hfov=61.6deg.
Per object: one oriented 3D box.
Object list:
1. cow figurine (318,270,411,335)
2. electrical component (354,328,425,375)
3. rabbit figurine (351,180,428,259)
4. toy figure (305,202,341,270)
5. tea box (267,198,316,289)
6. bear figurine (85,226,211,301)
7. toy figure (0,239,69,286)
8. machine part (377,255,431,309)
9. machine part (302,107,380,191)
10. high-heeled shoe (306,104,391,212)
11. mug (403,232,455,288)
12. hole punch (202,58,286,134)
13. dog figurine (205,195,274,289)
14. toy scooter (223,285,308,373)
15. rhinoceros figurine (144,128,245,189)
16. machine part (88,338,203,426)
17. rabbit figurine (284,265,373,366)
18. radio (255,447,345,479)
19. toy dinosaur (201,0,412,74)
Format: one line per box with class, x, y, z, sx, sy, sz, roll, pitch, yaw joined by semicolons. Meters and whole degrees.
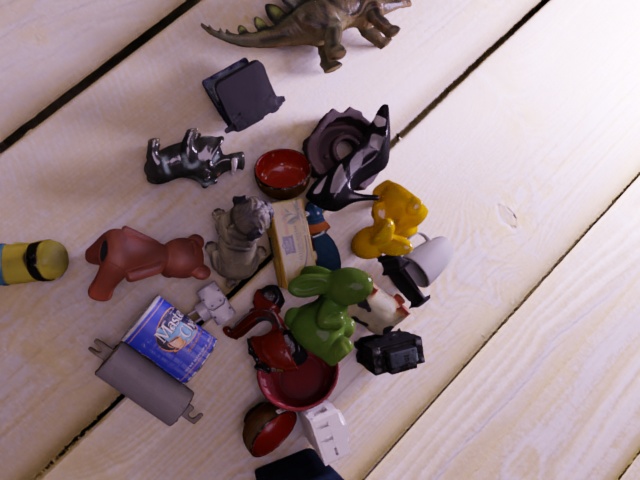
cow figurine;0.075;0.131;1.097;0.195;0.086;0.127;33;103;-24
electrical component;0.145;0.227;1.093;0.115;0.134;0.058;-13;95;-18
rabbit figurine;0.141;-0.020;1.105;0.173;0.162;0.121;-42;113;5
toy figure;-0.002;-0.003;1.097;0.058;0.064;0.154;-20;89;23
tea box;-0.060;0.008;1.060;0.068;0.098;0.169;-13;91;-16
bear figurine;-0.313;0.041;0.994;0.195;0.132;0.120;10;48;-44
toy figure;-0.533;0.043;0.930;0.180;0.089;0.082;-2;97;-18
machine part;0.178;0.083;1.137;0.039;0.084;0.138;-41;101;-33
machine part;0.052;-0.184;1.119;0.179;0.056;0.179;0;88;-17
high-heeled shoe;0.061;-0.167;1.072;0.145;0.086;0.249;6;66;13
mug;0.230;0.030;1.156;0.107;0.081;0.109;-35;93;-23
hole punch;-0.156;-0.287;1.057;0.142;0.092;0.115;-35;129;-16
dog figurine;-0.145;0.008;0.988;0.121;0.191;0.172;-7;92;-16
toy scooter;-0.112;0.184;1.037;0.135;0.075;0.184;-25;61;-4
rhinoceros figurine;-0.239;-0.153;1.026;0.190;0.073;0.112;-10;90;-15
machine part;-0.322;0.264;0.991;0.243;0.079;0.079;40;79;-12
rabbit figurine;0.022;0.110;0.978;0.159;0.121;0.170;36;111;4
radio;-0.030;0.469;0.991;0.131;0.230;0.073;-16;94;-20
toy dinosaur;0.001;-0.446;1.091;0.471;0.105;0.198;-27;88;-24
